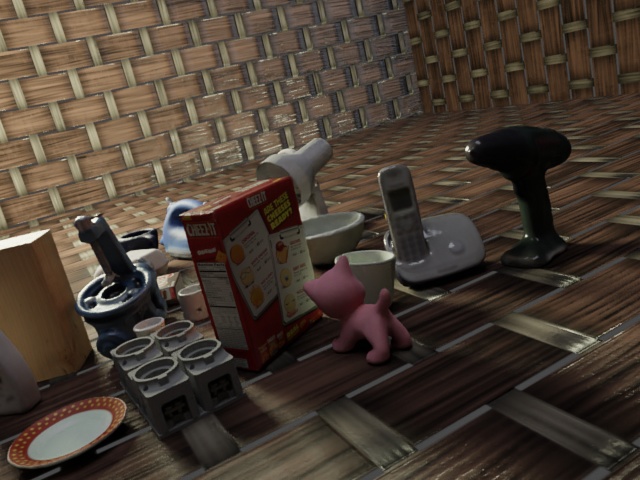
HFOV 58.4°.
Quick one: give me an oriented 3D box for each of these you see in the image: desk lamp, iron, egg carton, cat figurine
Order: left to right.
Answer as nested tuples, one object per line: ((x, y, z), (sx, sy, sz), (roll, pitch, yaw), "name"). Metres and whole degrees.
((-0.398, 0.069, 1.215), (0.107, 0.069, 0.151), (-4, 17, 31), "egg carton")
((-0.288, -0.037, 1.367), (0.257, 0.141, 0.119), (2, 21, 44), "iron")
((-0.022, -0.103, 1.239), (0.117, 0.214, 0.204), (2, 21, 44), "desk lamp")
((0.042, 0.079, 0.706), (0.067, 0.118, 0.127), (-26, 19, -38), "cat figurine")

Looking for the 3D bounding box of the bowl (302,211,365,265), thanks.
((0.010, 0.004, 1.091), (0.167, 0.075, 0.167), (-12, 15, 4), "bowl")

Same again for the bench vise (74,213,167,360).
((-0.330, 0.056, 0.912), (0.121, 0.220, 0.207), (-16, 15, -11), "bench vise")

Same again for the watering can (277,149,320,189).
((-0.063, -0.123, 1.388), (0.100, 0.194, 0.173), (-8, 16, 19), "watering can")

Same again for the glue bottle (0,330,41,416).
((-0.433, 0.148, 0.754), (0.078, 0.173, 0.037), (-10, 16, 13), "glue bottle")

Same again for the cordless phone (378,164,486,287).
((0.164, -0.032, 0.874), (0.148, 0.185, 0.094), (-16, 15, -10), "cordless phone")

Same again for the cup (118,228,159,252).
((-0.400, 0.029, 1.315), (0.117, 0.095, 0.092), (1, 21, 44), "cup")

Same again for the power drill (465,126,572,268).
((0.304, -0.071, 0.853), (0.230, 0.208, 0.075), (-25, 19, -38), "power drill")
